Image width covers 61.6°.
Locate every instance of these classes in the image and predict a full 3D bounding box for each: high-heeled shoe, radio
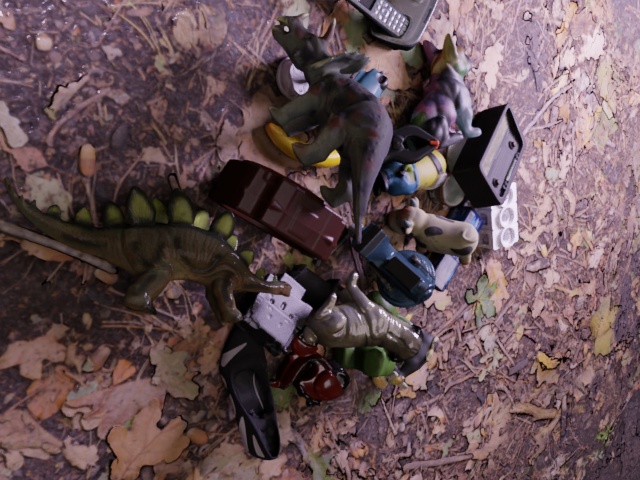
[{"bbox_3d":[-0.116,0.269,0.976,0.086,0.145,0.248,-7,104,-32],"label":"high-heeled shoe"},{"bbox_3d":[0.390,-0.188,1.218,0.131,0.073,0.229,51,56,-29],"label":"radio"}]

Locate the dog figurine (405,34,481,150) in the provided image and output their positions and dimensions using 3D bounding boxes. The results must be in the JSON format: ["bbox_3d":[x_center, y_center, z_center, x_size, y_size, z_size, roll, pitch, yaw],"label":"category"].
[{"bbox_3d":[0.246,-0.309,1.124,0.191,0.109,0.219,-21,106,-25],"label":"dog figurine"}]

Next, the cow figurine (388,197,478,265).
[{"bbox_3d":[0.238,-0.020,1.138,0.127,0.195,0.085,80,30,-66],"label":"cow figurine"}]

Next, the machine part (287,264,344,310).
[{"bbox_3d":[-0.010,0.095,1.077,0.138,0.039,0.084,38,86,-34],"label":"machine part"}]

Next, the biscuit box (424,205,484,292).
[{"bbox_3d":[0.297,0.016,1.239,0.059,0.063,0.202,40,77,-31],"label":"biscuit box"}]

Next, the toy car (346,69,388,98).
[{"bbox_3d":[0.051,-0.270,1.010,0.103,0.109,0.161,36,66,-11],"label":"toy car"}]

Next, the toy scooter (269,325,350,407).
[{"bbox_3d":[-0.028,0.270,1.076,0.135,0.075,0.183,-42,115,-20],"label":"toy scooter"}]

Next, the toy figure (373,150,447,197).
[{"bbox_3d":[0.192,-0.141,1.133,0.180,0.082,0.089,-12,107,-28],"label":"toy figure"}]

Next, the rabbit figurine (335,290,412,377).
[{"bbox_3d":[0.131,0.195,1.136,0.159,0.121,0.170,12,87,-38],"label":"rabbit figurine"}]

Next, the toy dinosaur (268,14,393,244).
[{"bbox_3d":[0.040,-0.187,0.849,0.192,0.405,0.131,-35,153,7],"label":"toy dinosaur"}]

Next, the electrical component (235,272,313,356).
[{"bbox_3d":[-0.083,0.129,0.996,0.115,0.058,0.134,41,54,-18],"label":"electrical component"}]

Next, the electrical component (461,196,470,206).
[{"bbox_3d":[0.347,-0.118,1.261,0.063,0.021,0.094,17,102,-42],"label":"electrical component"}]

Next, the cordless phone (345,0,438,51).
[{"bbox_3d":[0.128,-0.465,1.032,0.184,0.089,0.146,28,84,-29],"label":"cordless phone"}]

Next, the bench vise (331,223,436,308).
[{"bbox_3d":[0.149,0.061,1.111,0.129,0.224,0.240,-57,152,-5],"label":"bench vise"}]

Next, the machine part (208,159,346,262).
[{"bbox_3d":[-0.071,-0.053,0.909,0.201,0.202,0.087,32,83,-32],"label":"machine part"}]

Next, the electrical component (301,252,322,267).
[{"bbox_3d":[-0.001,-0.004,1.057,0.078,0.045,0.102,33,81,-31],"label":"electrical component"}]

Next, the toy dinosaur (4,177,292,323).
[{"bbox_3d":[-0.252,0.021,0.852,0.471,0.105,0.198,14,72,-26],"label":"toy dinosaur"}]

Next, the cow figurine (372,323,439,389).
[{"bbox_3d":[0.194,0.272,1.202,0.167,0.098,0.068,-52,127,-14],"label":"cow figurine"}]

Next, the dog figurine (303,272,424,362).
[{"bbox_3d":[0.083,0.182,1.012,0.191,0.121,0.172,43,74,12],"label":"dog figurine"}]
